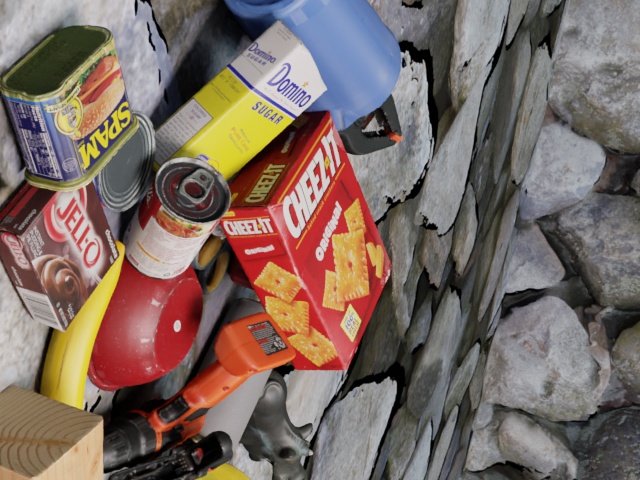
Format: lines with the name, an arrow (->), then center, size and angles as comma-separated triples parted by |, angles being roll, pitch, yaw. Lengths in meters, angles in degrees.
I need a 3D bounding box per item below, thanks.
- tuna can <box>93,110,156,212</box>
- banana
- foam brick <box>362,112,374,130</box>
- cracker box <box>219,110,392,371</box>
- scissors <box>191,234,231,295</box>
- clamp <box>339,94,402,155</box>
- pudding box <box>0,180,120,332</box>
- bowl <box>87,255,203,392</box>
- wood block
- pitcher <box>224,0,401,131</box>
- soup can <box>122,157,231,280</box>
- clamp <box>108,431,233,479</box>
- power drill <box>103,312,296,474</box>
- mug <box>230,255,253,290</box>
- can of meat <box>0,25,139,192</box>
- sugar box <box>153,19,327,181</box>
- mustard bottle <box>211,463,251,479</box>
tuna can -> -0.173, -0.069, 0.888 | 0.086, 0.034, 0.086 | 15, 90, -71
banana -> -0.208, 0.096, 0.916 | 0.069, 0.037, 0.198 | -20, 123, -74
foam brick -> 0.043, -0.191, 1.367 | 0.053, 0.051, 0.078 | -55, 152, -44
cracker box -> -0.007, 0.001, 1.080 | 0.164, 0.072, 0.213 | -62, 139, -43
scissors -> -0.093, -0.014, 1.179 | 0.201, 0.016, 0.096 | -49, 150, -51
clamp -> 0.042, -0.168, 1.295 | 0.209, 0.036, 0.164 | 13, 102, -52
pudding box -> -0.207, 0.002, 0.840 | 0.113, 0.039, 0.090 | 83, 29, -47
bowl -> -0.156, 0.073, 1.010 | 0.162, 0.055, 0.162 | 15, 90, -70
wood block -> -0.236, 0.237, 0.860 | 0.090, 0.091, 0.206 | -42, 143, -57
pitcher -> -0.010, -0.233, 1.094 | 0.145, 0.149, 0.242 | -44, 156, 3
soup can -> -0.128, -0.017, 0.939 | 0.102, 0.068, 0.068 | -50, -175, 49
clamp -> -0.137, 0.217, 1.022 | 0.171, 0.120, 0.039 | 91, -17, -75
power drill -> -0.125, 0.148, 1.021 | 0.188, 0.057, 0.184 | -39, 171, 21
mug -> -0.051, 0.022, 1.188 | 0.117, 0.081, 0.093 | 29, 82, -86
can of meat -> -0.186, -0.101, 0.796 | 0.102, 0.057, 0.084 | -58, 151, -42
sugar box -> -0.078, -0.113, 0.986 | 0.176, 0.048, 0.093 | -41, 156, -2
mustard bottle -> -0.106, 0.330, 1.279 | 0.191, 0.096, 0.058 | 77, 33, -53
